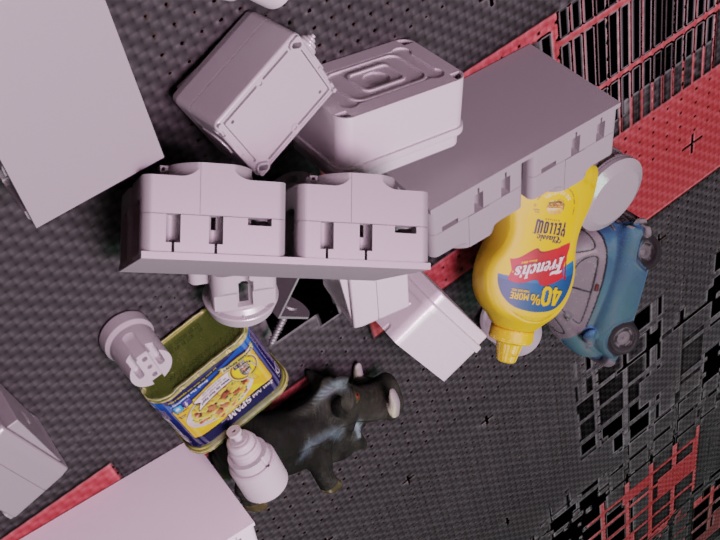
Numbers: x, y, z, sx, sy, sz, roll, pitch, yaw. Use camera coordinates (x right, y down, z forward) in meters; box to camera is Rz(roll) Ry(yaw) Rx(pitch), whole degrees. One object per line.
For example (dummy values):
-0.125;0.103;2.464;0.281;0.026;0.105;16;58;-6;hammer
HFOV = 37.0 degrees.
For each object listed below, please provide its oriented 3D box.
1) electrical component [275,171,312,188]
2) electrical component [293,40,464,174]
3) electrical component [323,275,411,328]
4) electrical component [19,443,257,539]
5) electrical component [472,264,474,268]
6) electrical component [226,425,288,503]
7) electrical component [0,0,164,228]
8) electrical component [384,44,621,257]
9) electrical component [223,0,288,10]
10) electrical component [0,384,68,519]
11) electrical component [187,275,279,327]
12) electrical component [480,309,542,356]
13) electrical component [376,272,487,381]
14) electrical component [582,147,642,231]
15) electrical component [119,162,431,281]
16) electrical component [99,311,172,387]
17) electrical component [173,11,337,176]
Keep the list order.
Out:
-0.044;-0.042;0.818;0.045;0.045;0.055;-37;142;-12;electrical component
0.011;-0.114;0.777;0.113;0.078;0.057;-23;134;-27;electrical component
0.000;0.000;0.881;0.061;0.061;0.096;-23;138;-17;electrical component
-0.189;0.237;0.887;0.186;0.105;0.060;-29;140;-20;electrical component
0.161;-0.004;1.029;0.077;0.044;0.079;-45;107;0;electrical component
-0.087;0.154;0.867;0.040;0.040;0.078;-35;130;-14;electrical component
-0.183;-0.113;0.608;0.089;0.062;0.150;-32;141;-17;electrical component
0.099;-0.095;0.854;0.186;0.105;0.060;-30;140;-20;electrical component
-0.072;-0.186;0.659;0.055;0.045;0.045;-1;125;-42;electrical component
-0.253;0.125;0.760;0.061;0.062;0.096;-42;143;-5;electrical component
-0.090;0.005;0.805;0.078;0.058;0.057;-9;135;-12;electrical component
0.154;0.057;1.088;0.055;0.055;0.047;-45;146;-1;electrical component
0.055;0.041;0.960;0.057;0.078;0.113;-45;143;3;electrical component
0.227;-0.082;1.031;0.080;0.051;0.080;-25;138;-25;electrical component
-0.059;-0.029;0.718;0.186;0.105;0.060;2;85;-20;electrical component
-0.165;0.059;0.795;0.040;0.046;0.040;-26;138;-25;electrical component
-0.068;-0.123;0.713;0.096;0.061;0.061;-50;143;-7;electrical component
